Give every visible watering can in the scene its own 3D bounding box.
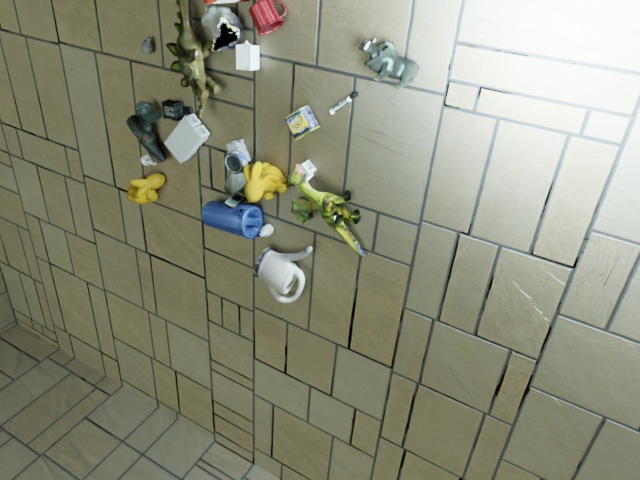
[{"bbox_3d":[-0.148,0.106,2.052,0.226,0.340,0.106,32,39,15],"label":"watering can"}]

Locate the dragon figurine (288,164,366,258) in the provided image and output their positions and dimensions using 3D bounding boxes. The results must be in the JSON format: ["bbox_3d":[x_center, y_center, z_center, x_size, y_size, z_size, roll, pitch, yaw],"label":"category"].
[{"bbox_3d":[0.006,-0.093,1.849,0.243,0.402,0.124,7,43,41],"label":"dragon figurine"}]

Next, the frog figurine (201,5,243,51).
[{"bbox_3d":[-0.332,-0.721,1.739,0.123,0.134,0.163,-13,48,-19],"label":"frog figurine"}]
